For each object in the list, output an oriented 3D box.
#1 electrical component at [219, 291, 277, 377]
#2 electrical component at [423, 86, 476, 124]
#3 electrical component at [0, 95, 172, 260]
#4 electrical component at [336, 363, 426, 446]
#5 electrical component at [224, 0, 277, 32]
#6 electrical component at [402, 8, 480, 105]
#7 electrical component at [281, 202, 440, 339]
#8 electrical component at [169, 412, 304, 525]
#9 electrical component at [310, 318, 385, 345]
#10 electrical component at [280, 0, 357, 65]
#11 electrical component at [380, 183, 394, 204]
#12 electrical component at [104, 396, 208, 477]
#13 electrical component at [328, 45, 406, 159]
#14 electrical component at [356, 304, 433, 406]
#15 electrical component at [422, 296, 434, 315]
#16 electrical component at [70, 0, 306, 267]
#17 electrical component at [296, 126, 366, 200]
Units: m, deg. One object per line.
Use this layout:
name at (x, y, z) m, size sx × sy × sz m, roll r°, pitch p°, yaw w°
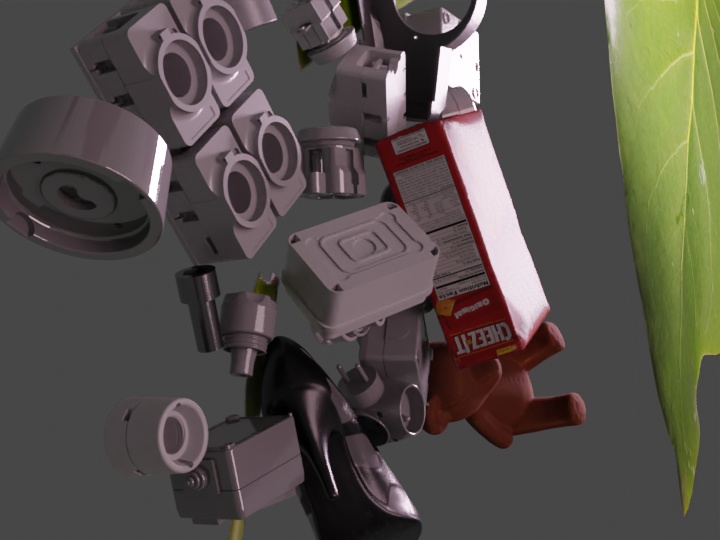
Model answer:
electrical component at (-0.087, 0.050, 0.819) m, size 0.043 × 0.043 × 0.062 m, roll 28°, pitch 63°, yaw -53°
electrical component at (0.081, -0.113, 1.101) m, size 0.074 × 0.052 × 0.138 m, roll -18°, pitch 115°, yaw -17°
electrical component at (-0.167, -0.061, 0.658) m, size 0.108 × 0.108 × 0.060 m, roll 46°, pitch 42°, yaw -44°
electrical component at (0.006, 0.109, 0.923) m, size 0.079 × 0.077 × 0.044 m, roll 61°, pitch 39°, yaw -31°
electrical component at (-0.098, -0.209, 0.839) m, size 0.055 × 0.055 × 0.047 m, roll -37°, pitch 112°, yaw -54°
electrical component at (0.087, -0.221, 1.140) m, size 0.100 × 0.048 × 0.099 m, roll 15°, pitch 72°, yaw -55°
electrical component at (0.000, 0.000, 0.891) m, size 0.113 × 0.078 × 0.057 m, roll -21°, pitch 142°, yaw -29°
electrical component at (-0.092, 0.146, 0.776) m, size 0.096 × 0.062 × 0.061 m, roll -20°, pitch 101°, yaw -57°
electrical component at (-0.009, 0.040, 0.925) m, size 0.048 × 0.062 × 0.048 m, roll 9°, pitch 79°, yaw -58°
electrical component at (-0.034, -0.215, 0.950) m, size 0.055 × 0.048 × 0.066 m, roll 57°, pitch 40°, yaw -23°
electrical component at (0.052, -0.060, 1.057) m, size 0.055 × 0.045 × 0.045 m, roll 33°, pitch 57°, yaw -51°
electrical component at (-0.136, 0.112, 0.727) m, size 0.055 × 0.047 × 0.055 m, roll 16°, pitch 71°, yaw -56°
electrical component at (0.007, -0.152, 0.974) m, size 0.050 × 0.056 × 0.089 m, roll -60°, pitch 155°, yaw -44°
electrical component at (0.031, 0.081, 0.972) m, size 0.096 × 0.061 × 0.061 m, roll 76°, pitch 17°, yaw -50°
electrical component at (0.037, 0.016, 1.008) m, size 0.078 × 0.057 × 0.058 m, roll 59°, pitch 40°, yaw -33°
electrical component at (-0.115, -0.109, 0.789) m, size 0.186 × 0.060 × 0.105 m, roll 64°, pitch 37°, yaw -28°
electrical component at (-0.027, -0.092, 0.927) m, size 0.078 × 0.058 × 0.057 m, roll 0°, pitch 87°, yaw -58°
